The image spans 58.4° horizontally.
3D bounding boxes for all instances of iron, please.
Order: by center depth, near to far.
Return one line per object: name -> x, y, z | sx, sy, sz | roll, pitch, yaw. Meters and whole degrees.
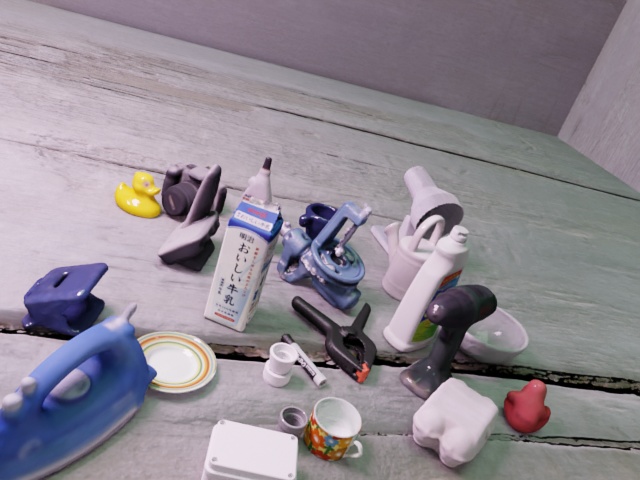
iron -> -0.305, 0.178, 0.681 | 0.118, 0.141, 0.259 | 26, 28, 13

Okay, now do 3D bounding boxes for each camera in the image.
camera -> -0.296, -0.114, 1.271 | 0.143, 0.101, 0.137 | 27, 28, 16

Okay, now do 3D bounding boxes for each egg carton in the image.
egg carton -> 0.213, 0.284, 0.897 | 0.107, 0.069, 0.151 | 31, 30, 23

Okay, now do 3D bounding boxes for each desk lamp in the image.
desk lamp -> 0.231, -0.056, 1.378 | 0.118, 0.213, 0.202 | 3, 31, -28

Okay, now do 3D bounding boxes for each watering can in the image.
watering can -> 0.204, 0.028, 1.227 | 0.172, 0.194, 0.101 | 27, 28, 15

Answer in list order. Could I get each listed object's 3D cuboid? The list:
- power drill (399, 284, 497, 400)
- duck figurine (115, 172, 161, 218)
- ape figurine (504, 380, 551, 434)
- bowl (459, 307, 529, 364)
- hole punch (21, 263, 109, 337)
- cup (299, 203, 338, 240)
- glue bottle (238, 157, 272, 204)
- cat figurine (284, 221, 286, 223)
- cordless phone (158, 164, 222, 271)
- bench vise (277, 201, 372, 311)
power drill -> 0.214, 0.164, 0.966 | 0.075, 0.208, 0.230 | 34, 31, 28
duck figurine -> -0.382, -0.105, 1.215 | 0.104, 0.086, 0.078 | 24, 27, 10
ape figurine -> 0.358, 0.278, 0.976 | 0.077, 0.092, 0.076 | 33, 30, 25
bowl -> 0.319, 0.190, 1.132 | 0.167, 0.075, 0.167 | 15, 27, -8
hole punch -> -0.384, 0.080, 0.866 | 0.101, 0.091, 0.108 | 16, 27, -5
cup -> -0.008, -0.022, 1.293 | 0.118, 0.095, 0.091 | -9, 38, -43
glue bottle -> -0.136, -0.108, 1.283 | 0.078, 0.173, 0.037 | 20, 27, 3
cat figurine -> -0.129, -0.040, 1.223 | 0.067, 0.118, 0.127 | -6, 36, -40
cordless phone -> -0.238, -0.049, 1.095 | 0.094, 0.185, 0.147 | 16, 27, -5
bench vise -> 0.007, 0.009, 1.108 | 0.207, 0.220, 0.121 | 22, 27, 7
